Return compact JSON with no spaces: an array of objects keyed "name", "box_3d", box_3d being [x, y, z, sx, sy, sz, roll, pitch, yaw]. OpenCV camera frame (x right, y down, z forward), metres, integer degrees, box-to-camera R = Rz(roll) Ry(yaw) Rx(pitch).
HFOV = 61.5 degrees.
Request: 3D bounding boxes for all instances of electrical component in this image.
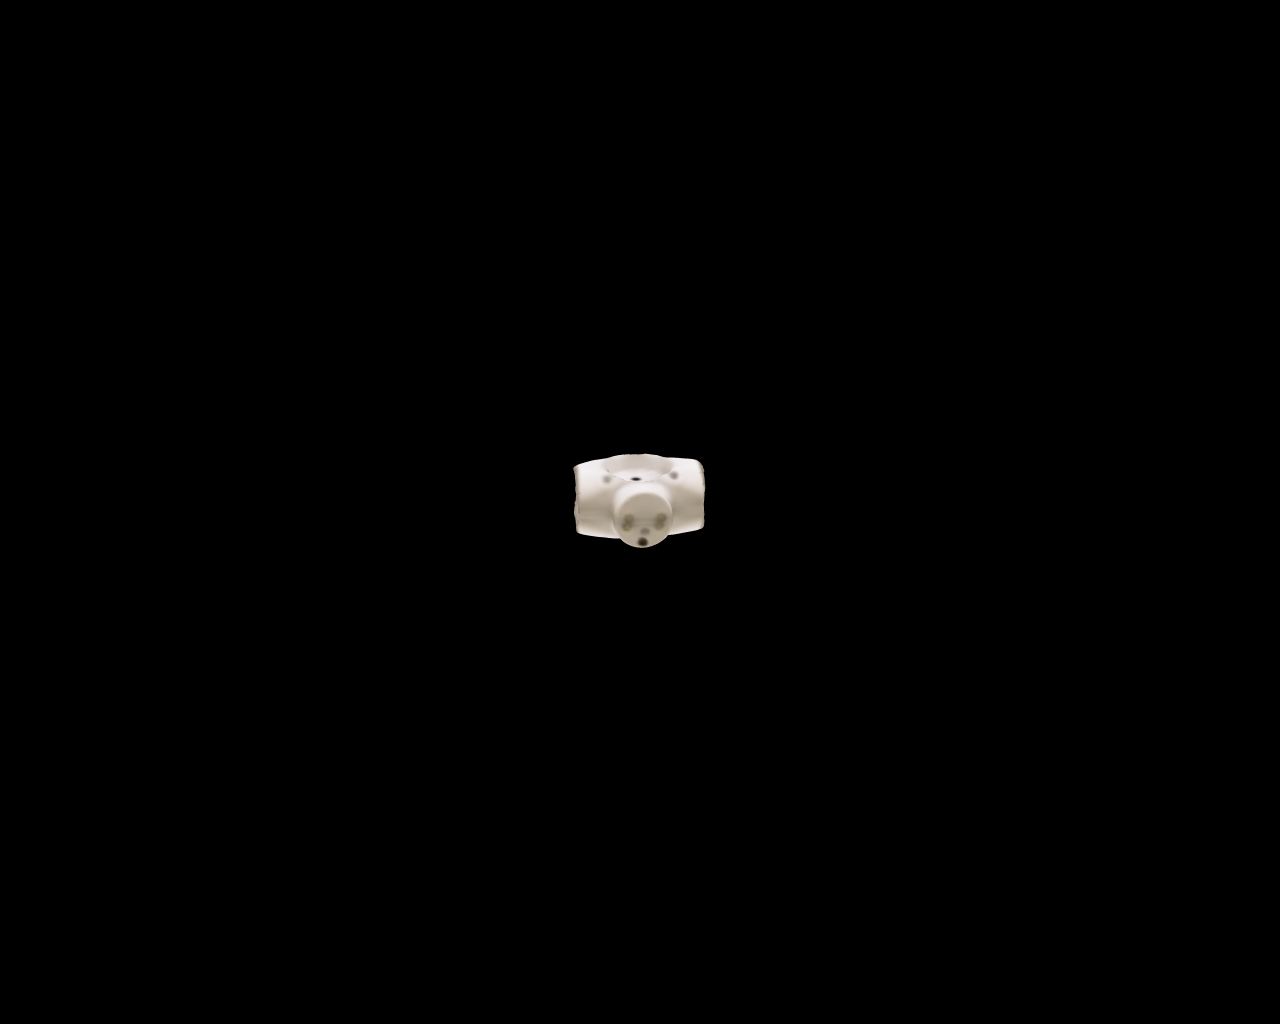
[{"name":"electrical component","box_3d":[0.001,-0.003,0.650,0.077,0.044,0.079,-2,24,-5]}]
